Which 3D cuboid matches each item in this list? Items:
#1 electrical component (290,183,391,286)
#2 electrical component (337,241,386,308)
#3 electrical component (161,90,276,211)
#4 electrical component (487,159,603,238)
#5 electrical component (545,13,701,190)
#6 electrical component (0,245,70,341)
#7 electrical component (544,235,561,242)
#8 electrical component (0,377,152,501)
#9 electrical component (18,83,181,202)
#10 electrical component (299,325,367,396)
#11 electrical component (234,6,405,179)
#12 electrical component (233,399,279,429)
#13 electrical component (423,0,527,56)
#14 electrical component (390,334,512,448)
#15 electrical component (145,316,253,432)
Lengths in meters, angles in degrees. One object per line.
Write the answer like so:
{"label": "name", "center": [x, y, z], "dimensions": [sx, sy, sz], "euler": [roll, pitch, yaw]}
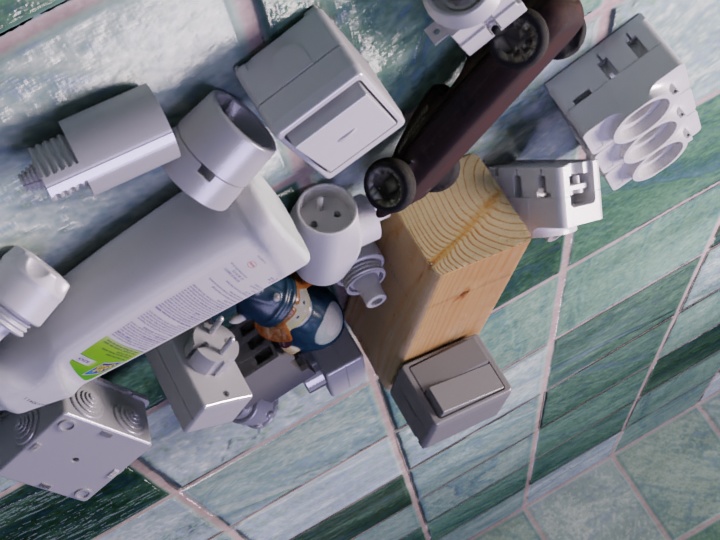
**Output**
{"label": "electrical component", "center": [-0.011, -0.032, 0.795], "dimensions": [0.079, 0.044, 0.077], "euler": [-24, 156, -17]}
{"label": "electrical component", "center": [0.000, 0.000, 0.850], "dimensions": [0.043, 0.062, 0.043], "euler": [-23, 155, -11]}
{"label": "electrical component", "center": [-0.082, -0.070, 0.619], "dimensions": [0.047, 0.055, 0.055], "euler": [-43, 155, 17]}
{"label": "electrical component", "center": [0.145, -0.058, 0.865], "dimensions": [0.050, 0.055, 0.089], "euler": [-14, -167, -36]}
{"label": "electrical component", "center": [0.218, -0.127, 0.866], "dimensions": [0.089, 0.061, 0.150], "euler": [-36, 157, 11]}
{"label": "electrical component", "center": [-0.208, 0.020, 0.641], "dimensions": [0.062, 0.043, 0.043], "euler": [-52, 159, -7]}
{"label": "electrical component", "center": [0.153, -0.053, 0.935], "dimensions": [0.048, 0.062, 0.048], "euler": [-27, 157, -12]}
{"label": "electrical component", "center": [-0.218, 0.126, 0.817], "dimensions": [0.100, 0.048, 0.100], "euler": [-40, 135, 20]}
{"label": "electrical component", "center": [-0.141, -0.063, 0.570], "dimensions": [0.081, 0.043, 0.043], "euler": [-26, 157, -12]}
{"label": "electrical component", "center": [-0.039, 0.091, 1.008], "dimensions": [0.077, 0.047, 0.065], "euler": [-28, 157, -9]}
{"label": "electrical component", "center": [-0.018, -0.097, 0.633], "dimensions": [0.062, 0.061, 0.096], "euler": [-36, 157, 10]}
{"label": "electrical component", "center": [-0.109, 0.120, 0.986], "dimensions": [0.048, 0.048, 0.062], "euler": [-41, 149, 21]}
{"label": "electrical component", "center": [0.064, -0.160, 0.629], "dimensions": [0.066, 0.048, 0.055], "euler": [-37, 164, 14]}
{"label": "electrical component", "center": [0.084, 0.100, 0.926], "dimensions": [0.096, 0.061, 0.061], "euler": [-21, 155, -21]}
{"label": "electrical component", "center": [-0.116, 0.065, 0.811], "dimensions": [0.047, 0.083, 0.075], "euler": [-8, 148, -44]}
